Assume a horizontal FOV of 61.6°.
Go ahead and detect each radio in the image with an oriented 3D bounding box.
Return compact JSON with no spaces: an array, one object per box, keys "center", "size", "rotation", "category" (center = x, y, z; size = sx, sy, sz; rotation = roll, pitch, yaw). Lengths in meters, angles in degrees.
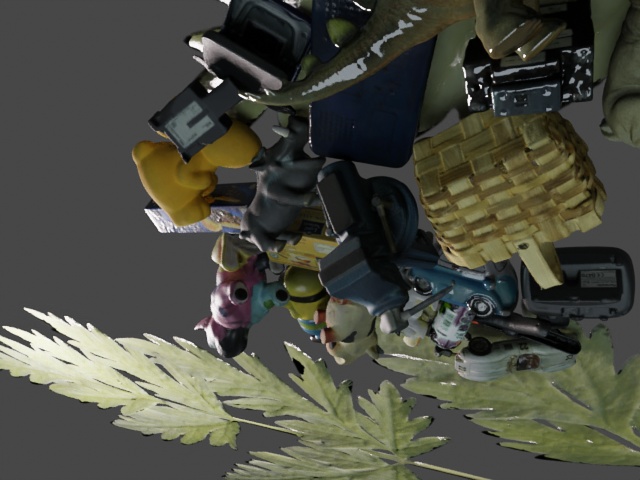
[{"center":[0.059,-0.192,0.605],"size":[0.131,0.073,0.229],"rotation":[13,141,9],"category":"radio"}]

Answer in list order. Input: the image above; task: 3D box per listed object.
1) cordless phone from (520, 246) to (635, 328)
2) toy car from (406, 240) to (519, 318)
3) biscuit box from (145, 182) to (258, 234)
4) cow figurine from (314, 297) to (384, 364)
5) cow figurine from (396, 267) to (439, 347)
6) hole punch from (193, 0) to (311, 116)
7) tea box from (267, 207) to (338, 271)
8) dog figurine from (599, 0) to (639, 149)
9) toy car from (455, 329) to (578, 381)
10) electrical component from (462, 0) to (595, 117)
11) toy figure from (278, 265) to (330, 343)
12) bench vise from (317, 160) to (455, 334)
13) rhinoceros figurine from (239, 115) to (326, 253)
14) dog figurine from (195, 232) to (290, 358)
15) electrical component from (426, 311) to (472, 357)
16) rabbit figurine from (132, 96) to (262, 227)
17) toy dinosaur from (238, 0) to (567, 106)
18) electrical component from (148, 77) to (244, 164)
[{"center":[0.377,0.091,0.786],"size":[0.147,0.089,0.184],"rotation":[-3,145,27],"category":"cordless phone"},{"center":[0.213,0.037,0.778],"size":[0.162,0.109,0.102],"rotation":[18,119,21],"category":"toy car"},{"center":[-0.183,-0.051,0.874],"size":[0.203,0.063,0.059],"rotation":[-1,134,24],"category":"biscuit box"},{"center":[0.060,0.136,0.911],"size":[0.127,0.086,0.194],"rotation":[2,128,-18],"category":"cow figurine"},{"center":[0.146,0.117,0.909],"size":[0.098,0.068,0.167],"rotation":[20,137,11],"category":"cow figurine"},{"center":[-0.071,-0.223,0.631],"size":[0.142,0.092,0.116],"rotation":[26,170,-8],"category":"hole punch"},{"center":[-0.002,-0.003,0.829],"size":[0.170,0.068,0.098],"rotation":[12,148,17],"category":"tea box"},{"center":[0.297,-0.192,0.493],"size":[0.190,0.121,0.172],"rotation":[47,132,-7],"category":"dog figurine"},{"center":[0.325,0.193,0.892],"size":[0.202,0.056,0.073],"rotation":[-10,134,4],"category":"toy car"},{"center":[0.200,-0.170,0.516],"size":[0.115,0.134,0.058],"rotation":[-1,134,28],"category":"electrical component"},{"center":[-0.011,0.111,0.966],"size":[0.089,0.082,0.180],"rotation":[-13,125,19],"category":"toy figure"},{"center":[0.090,0.009,0.672],"size":[0.129,0.224,0.240],"rotation":[-45,149,25],"category":"bench vise"},{"center":[-0.049,-0.074,0.734],"size":[0.112,0.073,0.190],"rotation":[32,112,17],"category":"rhinoceros figurine"},{"center":[-0.151,0.097,0.939],"size":[0.108,0.191,0.219],"rotation":[2,152,-32],"category":"dog figurine"},{"center":[0.226,0.165,0.946],"size":[0.078,0.045,0.102],"rotation":[26,140,-8],"category":"electrical component"},{"center":[-0.169,-0.127,0.770],"size":[0.173,0.122,0.162],"rotation":[-20,117,21],"category":"rabbit figurine"},{"center":[0.122,-0.236,0.429],"size":[0.471,0.105,0.198],"rotation":[-40,76,20],"category":"toy dinosaur"},{"center":[-0.146,-0.159,0.668],"size":[0.119,0.048,0.074],"rotation":[-38,111,17],"category":"electrical component"}]
